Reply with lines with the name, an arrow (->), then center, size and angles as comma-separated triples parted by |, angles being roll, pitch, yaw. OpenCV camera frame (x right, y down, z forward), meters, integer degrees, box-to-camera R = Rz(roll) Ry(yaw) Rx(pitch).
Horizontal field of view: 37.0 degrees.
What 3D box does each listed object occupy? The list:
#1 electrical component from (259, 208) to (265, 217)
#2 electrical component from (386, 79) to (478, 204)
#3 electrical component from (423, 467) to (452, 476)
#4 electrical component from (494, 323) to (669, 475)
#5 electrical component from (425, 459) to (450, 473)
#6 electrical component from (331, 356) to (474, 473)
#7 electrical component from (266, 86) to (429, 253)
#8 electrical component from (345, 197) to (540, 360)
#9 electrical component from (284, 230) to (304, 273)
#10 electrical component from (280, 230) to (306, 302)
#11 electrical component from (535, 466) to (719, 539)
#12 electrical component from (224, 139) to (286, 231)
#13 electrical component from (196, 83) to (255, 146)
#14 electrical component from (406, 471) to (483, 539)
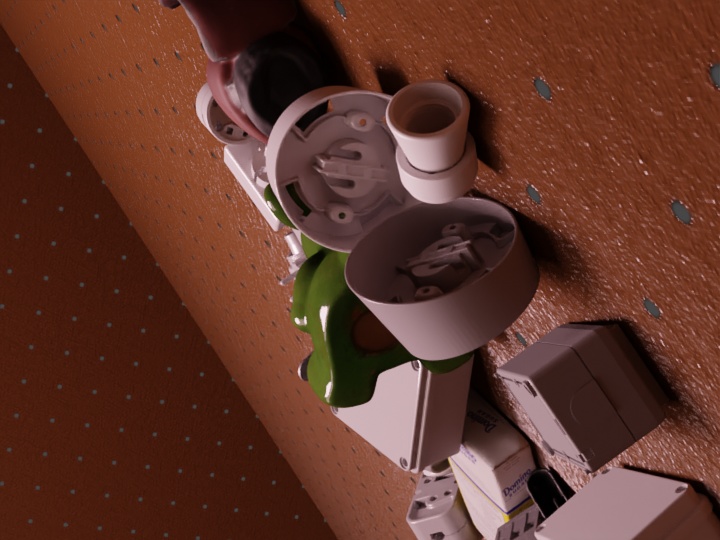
electrical component -> -0.082, -0.078, 1.005 | 0.046, 0.040, 0.040 | 63, 166, -8
electrical component -> 0.040, -0.069, 0.586 | 0.045, 0.045, 0.055 | 46, 164, 35
electrical component -> 0.073, 0.165, 1.044 | 0.062, 0.048, 0.048 | 64, 166, -5
electrical component -> 0.123, 0.067, 0.607 | 0.061, 0.061, 0.096 | 56, 175, -1
electrical component -> 0.063, 0.149, 0.989 | 0.057, 0.058, 0.078 | 36, 118, 33
electrical component -> 0.032, 0.087, 0.860 | 0.109, 0.056, 0.108 | 32, 127, 43
electrical component -> -0.006, -0.064, 0.658 | 0.099, 0.099, 0.064 | 62, 171, -26
electrical component -> 0.049, 0.002, 0.613 | 0.064, 0.099, 0.099 | 54, 168, -24
electrical component -> -0.051, -0.011, 1.049 | 0.062, 0.043, 0.043 | 60, 166, -13
electrical component -> -0.035, -0.001, 0.943 | 0.047, 0.076, 0.083 | 31, 152, 60
electrical component -> 0.165, 0.167, 0.650 | 0.057, 0.078, 0.113 | 54, 167, -5
electrical component -> -0.077, -0.088, 0.944 | 0.083, 0.047, 0.075 | 54, 166, 6
electrical component -> -0.112, -0.139, 0.930 | 0.055, 0.055, 0.047 | 62, 169, -27
electrical component -> 0.089, 0.233, 1.046 | 0.059, 0.054, 0.095 | 60, -153, -17
